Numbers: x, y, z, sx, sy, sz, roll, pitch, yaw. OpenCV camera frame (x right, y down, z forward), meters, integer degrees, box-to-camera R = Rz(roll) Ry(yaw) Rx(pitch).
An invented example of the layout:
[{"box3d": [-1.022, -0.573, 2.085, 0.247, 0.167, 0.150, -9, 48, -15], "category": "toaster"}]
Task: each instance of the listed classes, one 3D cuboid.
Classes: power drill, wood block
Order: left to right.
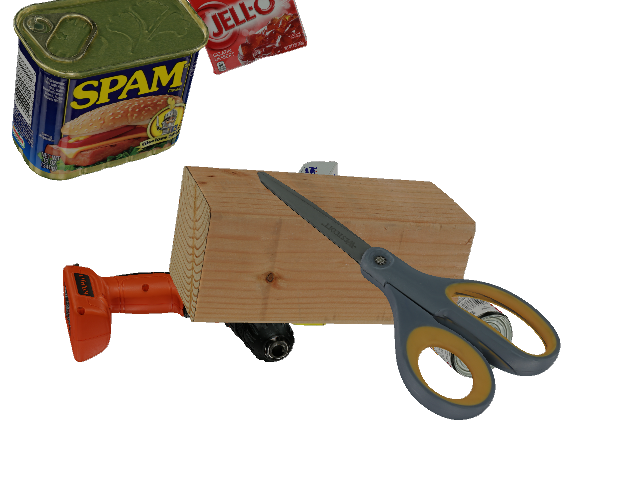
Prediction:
[{"box3d": [-0.129, 0.063, 0.950, 0.187, 0.057, 0.185, -3, 22, -19], "category": "power drill"}, {"box3d": [0.000, 0.005, 0.810, 0.205, 0.091, 0.090, 3, 24, -21], "category": "wood block"}]

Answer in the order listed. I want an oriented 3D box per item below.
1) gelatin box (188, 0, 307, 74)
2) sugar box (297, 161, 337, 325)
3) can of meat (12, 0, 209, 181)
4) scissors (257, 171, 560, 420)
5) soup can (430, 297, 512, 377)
[{"box3d": [-0.064, -0.196, 0.947, 0.089, 0.073, 0.030, -17, 24, 5], "category": "gelatin box"}, {"box3d": [-0.007, 0.003, 1.252, 0.048, 0.176, 0.093, 1, 19, 10], "category": "sugar box"}, {"box3d": [-0.121, -0.087, 0.598, 0.101, 0.057, 0.084, -19, -31, -33], "category": "can of meat"}, {"box3d": [0.030, 0.030, 0.580, 0.202, 0.016, 0.096, 25, 51, 15], "category": "scissors"}, {"box3d": [0.120, 0.071, 0.980, 0.068, 0.068, 0.102, 0, 26, -32], "category": "soup can"}]
